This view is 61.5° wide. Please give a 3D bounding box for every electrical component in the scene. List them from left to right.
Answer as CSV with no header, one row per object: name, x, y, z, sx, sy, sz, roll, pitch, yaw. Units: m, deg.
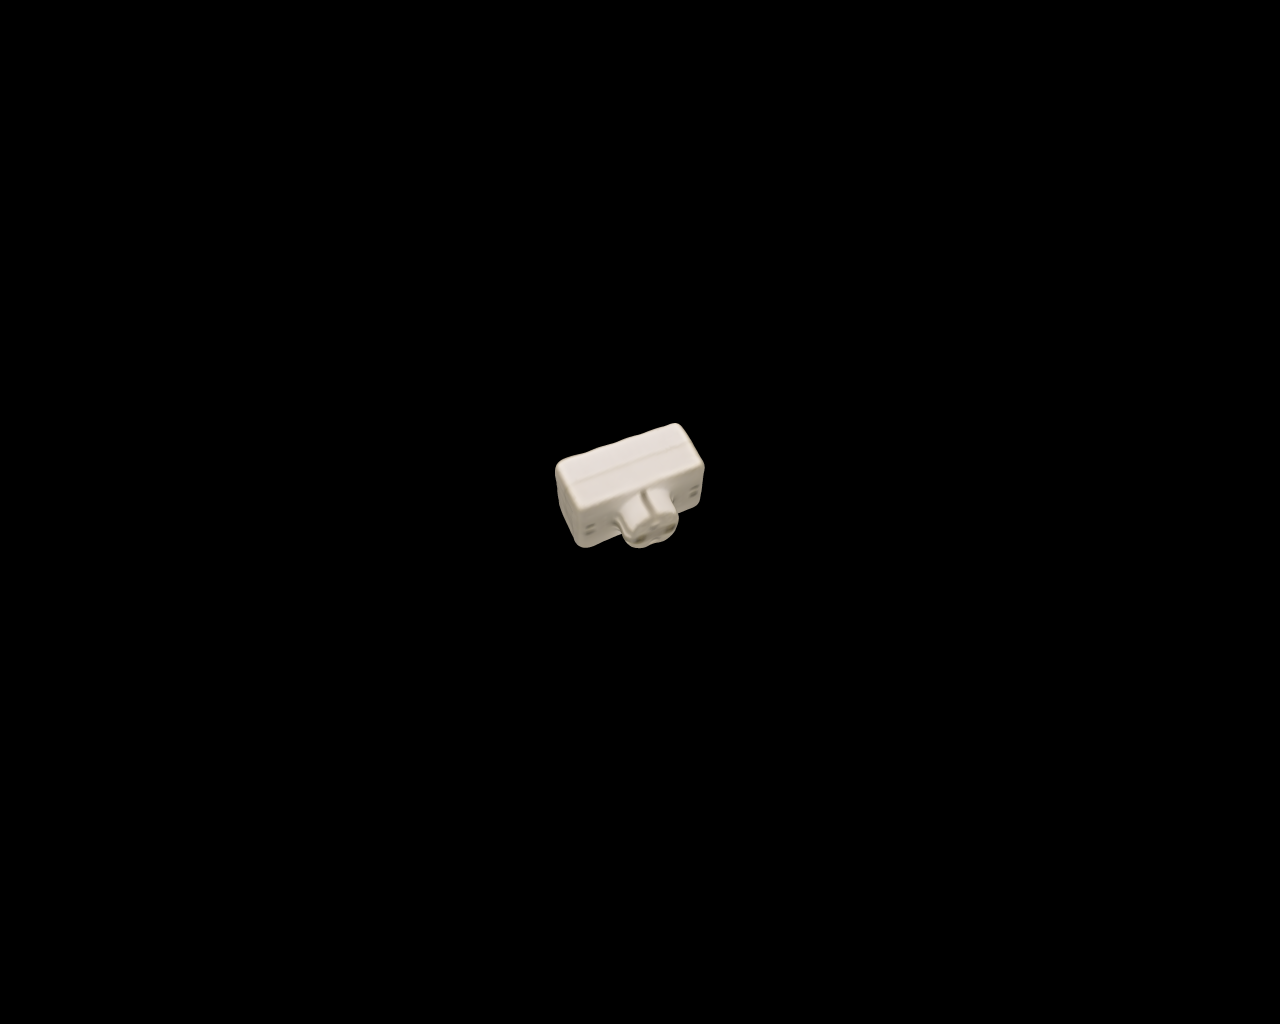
electrical component,0.001,-0.003,0.650,0.083,0.076,0.047,-20,-31,-13
